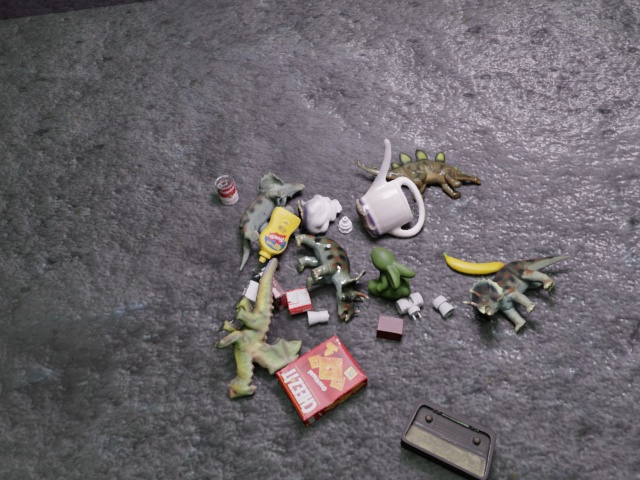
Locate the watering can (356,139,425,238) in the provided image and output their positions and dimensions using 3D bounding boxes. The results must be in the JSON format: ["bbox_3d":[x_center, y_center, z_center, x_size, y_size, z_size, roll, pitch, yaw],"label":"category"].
[{"bbox_3d":[0.222,-0.152,1.770,0.224,0.345,0.105,-27,11,1],"label":"watering can"}]

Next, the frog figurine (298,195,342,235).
[{"bbox_3d":[0.006,-0.092,1.825,0.160,0.122,0.138,-7,86,-11],"label":"frog figurine"}]

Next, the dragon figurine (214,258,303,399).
[{"bbox_3d":[-0.164,0.280,1.544,0.242,0.121,0.415,37,73,-7],"label":"dragon figurine"}]
